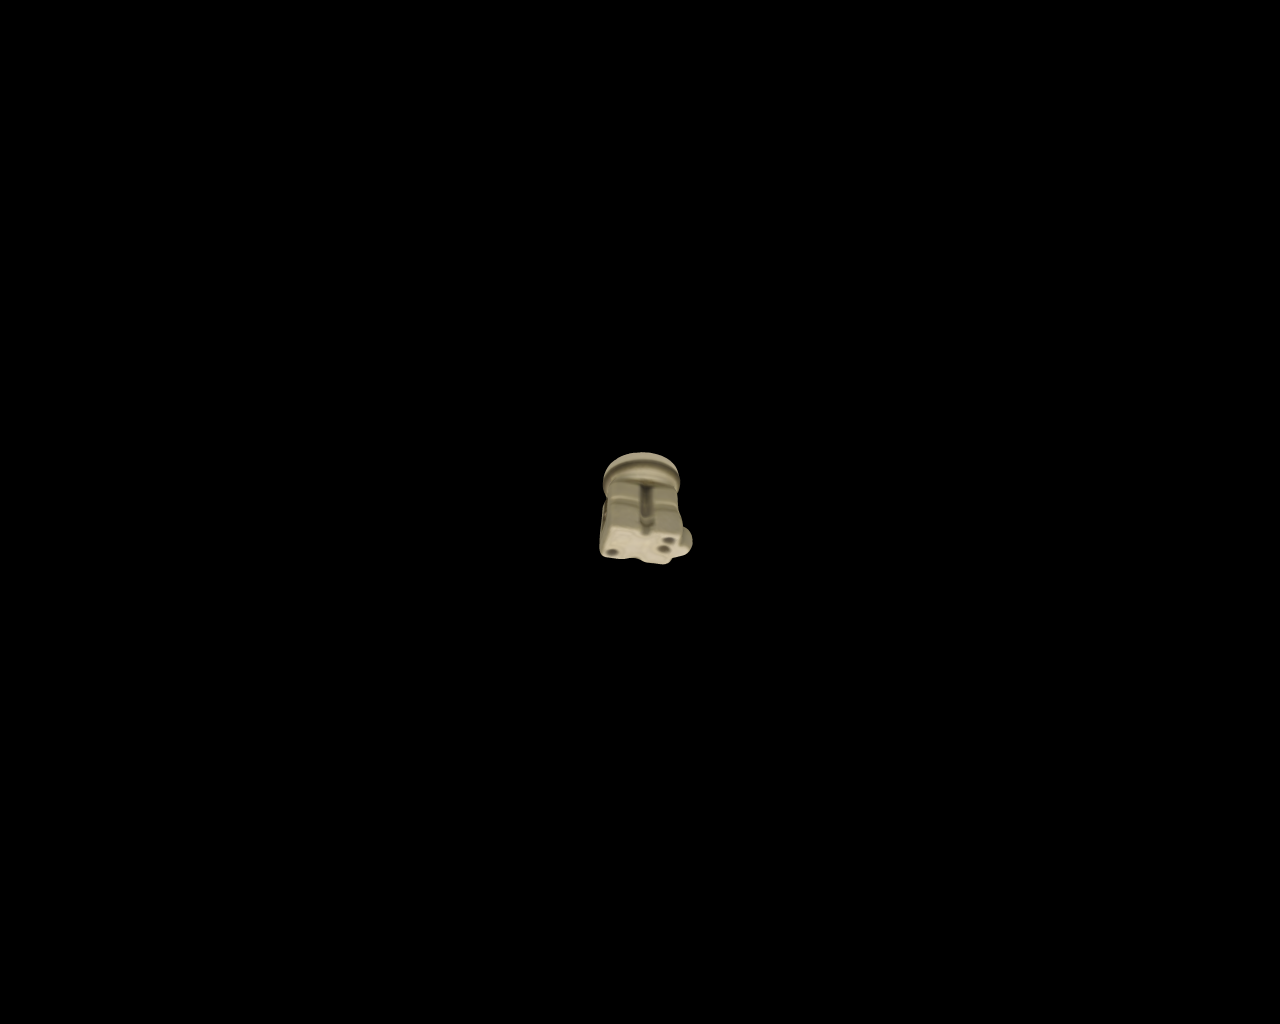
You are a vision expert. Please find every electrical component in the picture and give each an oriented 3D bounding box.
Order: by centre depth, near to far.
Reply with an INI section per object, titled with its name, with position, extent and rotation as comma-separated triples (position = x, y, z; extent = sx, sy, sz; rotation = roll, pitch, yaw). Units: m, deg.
[electrical component]
position = 0.001, -0.003, 0.650
extent = 0.066, 0.055, 0.048
rotation = 8, -36, -11
